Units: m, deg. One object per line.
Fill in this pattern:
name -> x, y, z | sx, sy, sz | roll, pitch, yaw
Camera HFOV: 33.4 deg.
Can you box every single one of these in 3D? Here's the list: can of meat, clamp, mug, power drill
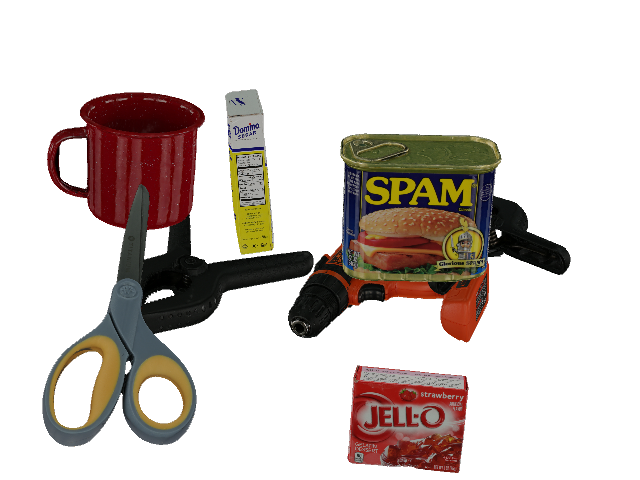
can of meat -> 0.063, -0.021, 0.700 | 0.102, 0.084, 0.057 | 1, 25, 1
clamp -> 0.162, -0.003, 0.966 | 0.120, 0.039, 0.171 | -1, 27, 11
mug -> -0.148, -0.059, 0.814 | 0.117, 0.081, 0.093 | -4, 28, -20
power drill -> 0.075, 0.057, 1.133 | 0.188, 0.057, 0.184 | 9, 31, 21
clamp -> -0.130, 0.028, 1.017 | 0.165, 0.036, 0.209 | 26, 37, 28

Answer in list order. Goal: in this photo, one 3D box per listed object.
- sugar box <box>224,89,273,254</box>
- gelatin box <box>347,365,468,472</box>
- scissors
sugar box -> -0.086, -0.082, 1.272 | 0.048, 0.176, 0.093 | -8, 26, -5
gelatin box -> 0.068, 0.140, 0.835 | 0.089, 0.073, 0.030 | 5, 19, 5
scissors -> -0.104, 0.047, 0.662 | 0.096, 0.201, 0.016 | 21, -43, 0
